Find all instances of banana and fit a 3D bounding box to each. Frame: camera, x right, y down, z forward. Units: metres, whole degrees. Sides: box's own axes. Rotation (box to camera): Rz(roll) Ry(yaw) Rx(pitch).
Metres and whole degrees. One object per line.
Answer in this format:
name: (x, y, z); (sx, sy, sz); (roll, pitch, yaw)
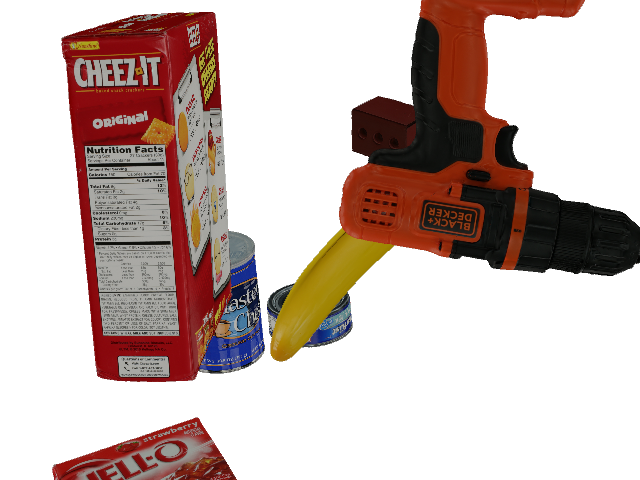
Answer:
banana: (0.027, 0.018, 0.842); (0.037, 0.198, 0.069); (45, -4, 38)

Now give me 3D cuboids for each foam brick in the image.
foam brick: (0.079, -0.121, 1.188); (0.078, 0.053, 0.051); (21, 37, 35)

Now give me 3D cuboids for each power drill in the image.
power drill: (0.113, -0.076, 0.640); (0.184, 0.188, 0.057); (9, 4, 3)

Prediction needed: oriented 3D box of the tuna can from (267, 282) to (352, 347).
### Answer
tuna can: (-0.011, 0.073, 1.079); (0.086, 0.034, 0.086); (-4, 23, 2)

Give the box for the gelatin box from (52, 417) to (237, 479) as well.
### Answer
gelatin box: (-0.094, 0.138, 0.584); (0.089, 0.030, 0.073); (-15, 28, -20)

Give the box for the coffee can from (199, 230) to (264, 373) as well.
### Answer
coffee can: (-0.123, 0.072, 1.274); (0.103, 0.140, 0.103); (-3, 26, 1)

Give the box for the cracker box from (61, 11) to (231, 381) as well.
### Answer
cracker box: (-0.108, -0.036, 0.702); (0.072, 0.214, 0.164); (-1, 16, 5)
